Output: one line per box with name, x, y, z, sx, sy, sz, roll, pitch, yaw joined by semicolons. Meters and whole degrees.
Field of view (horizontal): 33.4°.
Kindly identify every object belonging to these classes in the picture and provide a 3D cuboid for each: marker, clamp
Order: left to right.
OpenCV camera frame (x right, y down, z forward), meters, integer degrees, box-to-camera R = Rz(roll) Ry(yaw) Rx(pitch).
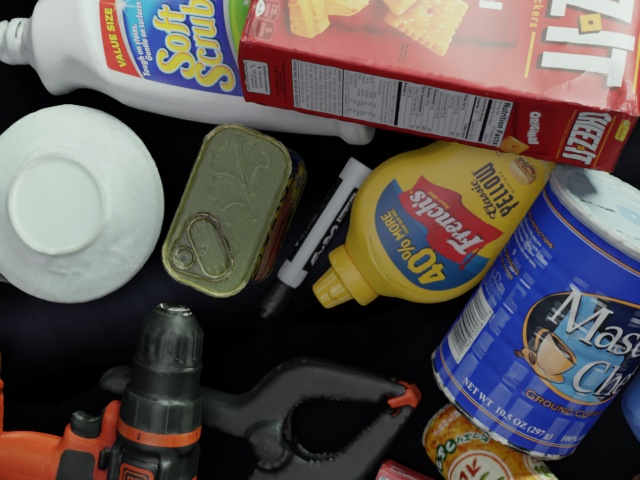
clamp;-0.032;0.144;0.698;0.210;0.036;0.164;-14;90;12
marker;-0.005;0.001;0.701;0.020;0.020;0.121;34;96;7

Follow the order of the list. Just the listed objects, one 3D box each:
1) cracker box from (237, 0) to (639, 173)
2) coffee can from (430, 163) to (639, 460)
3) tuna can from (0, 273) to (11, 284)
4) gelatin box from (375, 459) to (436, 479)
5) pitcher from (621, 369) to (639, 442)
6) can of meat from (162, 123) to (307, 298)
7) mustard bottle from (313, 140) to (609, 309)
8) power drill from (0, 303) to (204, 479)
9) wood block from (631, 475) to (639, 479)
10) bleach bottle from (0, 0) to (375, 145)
cracker box;0.076;-0.142;0.597;0.214;0.072;0.164;12;69;6
coffee can;0.142;0.041;0.616;0.103;0.102;0.140;33;115;7
tuna can;-0.196;-0.013;0.723;0.086;0.033;0.086;0;91;9
gelatin box;0.058;0.195;0.686;0.073;0.030;0.089;22;98;7
pitcher;0.279;0.038;0.566;0.145;0.149;0.243;38;109;14
can of meat;-0.050;-0.018;0.675;0.057;0.084;0.102;22;94;8
mustard bottle;0.078;-0.017;0.667;0.192;0.058;0.096;-34;101;9
power drill;-0.164;0.115;0.686;0.188;0.057;0.184;12;100;20
wood block;0.153;0.251;0.644;0.206;0.090;0.091;-45;85;6
bleach bottle;-0.089;-0.118;0.692;0.251;0.068;0.102;3;88;11
